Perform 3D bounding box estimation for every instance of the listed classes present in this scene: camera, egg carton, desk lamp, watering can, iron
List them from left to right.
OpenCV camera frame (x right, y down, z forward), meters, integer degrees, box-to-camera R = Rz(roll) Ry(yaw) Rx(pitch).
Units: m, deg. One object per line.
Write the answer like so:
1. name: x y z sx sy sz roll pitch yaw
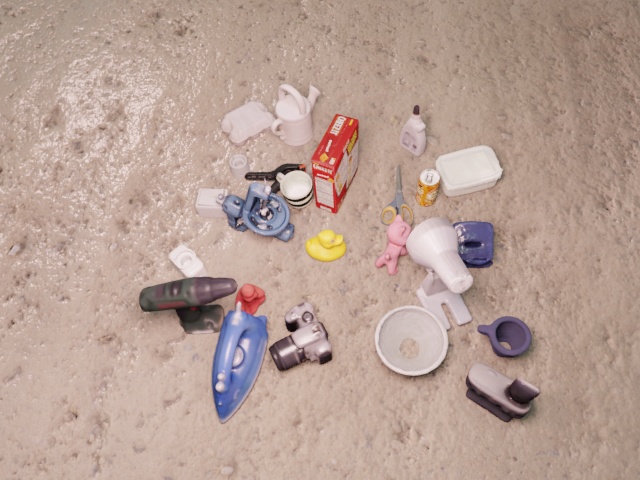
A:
1. iron: -0.198 0.271 1.293 0.118 0.141 0.258 7 62 8
2. egg carton: -0.209 -0.341 1.671 0.150 0.069 0.107 -33 64 -14
3. watering can: -0.071 -0.367 1.607 0.100 0.194 0.173 19 64 14
4. camera: -0.055 0.231 1.330 0.137 0.101 0.143 -25 63 -10
5. desk lamp: 0.286 0.079 1.329 0.118 0.214 0.203 -20 62 -7

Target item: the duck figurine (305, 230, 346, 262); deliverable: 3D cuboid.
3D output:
1. duck figurine: 0.013 0.005 1.459 0.104 0.086 0.077 1 61 4

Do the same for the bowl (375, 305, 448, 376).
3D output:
1. bowl: 0.208 0.241 1.324 0.167 0.075 0.167 -1 61 3

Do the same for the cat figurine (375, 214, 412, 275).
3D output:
1. cat figurine: 0.188 0.006 1.430 0.067 0.118 0.128 24 65 16

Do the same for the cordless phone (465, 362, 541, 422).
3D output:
1. cordless phone: 0.390 0.305 1.215 0.147 0.185 0.094 27 66 17

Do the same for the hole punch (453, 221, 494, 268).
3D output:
1. hole punch: 0.381 0.012 1.431 0.108 0.091 0.101 0 61 3

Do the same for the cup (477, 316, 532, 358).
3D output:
1. cup: 0.412 0.229 1.308 0.117 0.095 0.092 13 63 11

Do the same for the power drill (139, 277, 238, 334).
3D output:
1. power drill: -0.288 0.147 1.328 0.229 0.208 0.075 -5 61 1

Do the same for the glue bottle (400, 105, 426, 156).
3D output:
1. glue bottle: 0.259 -0.306 1.566 0.037 0.173 0.078 -42 67 -18

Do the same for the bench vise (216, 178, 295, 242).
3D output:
1. bench vise: -0.173 -0.077 1.438 0.207 0.220 0.121 3 61 5

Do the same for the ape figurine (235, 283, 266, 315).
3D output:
1. ape figurine: -0.173 0.136 1.394 0.078 0.092 0.076 -15 61 -5
